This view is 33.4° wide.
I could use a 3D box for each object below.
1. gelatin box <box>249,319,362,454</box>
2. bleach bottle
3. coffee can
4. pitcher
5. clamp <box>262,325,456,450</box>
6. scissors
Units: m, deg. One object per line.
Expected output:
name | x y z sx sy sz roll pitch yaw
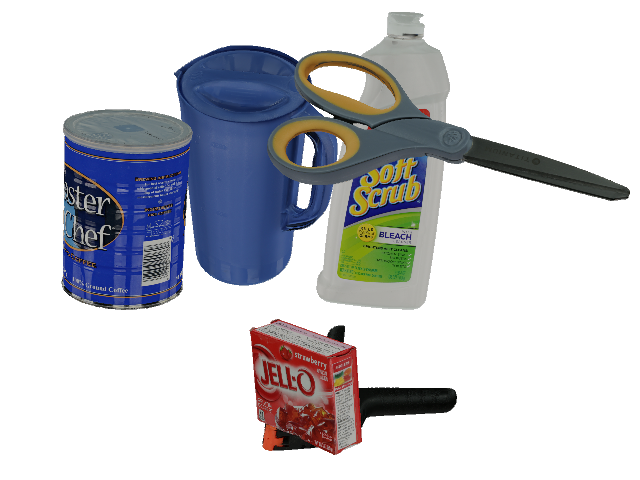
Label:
gelatin box | -0.012 0.103 0.758 0.030 0.073 0.089 -17 21 -39
bleach bottle | 0.055 -0.069 0.920 0.102 0.251 0.068 5 18 6
coffee can | -0.161 -0.028 0.883 0.103 0.140 0.103 5 21 -2
pitcher | -0.071 -0.067 1.115 0.145 0.243 0.149 -8 44 -12
clamp | 0.027 0.159 1.061 0.165 0.036 0.209 23 30 27
scissors | 0.054 -0.042 0.579 0.202 0.096 0.016 34 -19 26
